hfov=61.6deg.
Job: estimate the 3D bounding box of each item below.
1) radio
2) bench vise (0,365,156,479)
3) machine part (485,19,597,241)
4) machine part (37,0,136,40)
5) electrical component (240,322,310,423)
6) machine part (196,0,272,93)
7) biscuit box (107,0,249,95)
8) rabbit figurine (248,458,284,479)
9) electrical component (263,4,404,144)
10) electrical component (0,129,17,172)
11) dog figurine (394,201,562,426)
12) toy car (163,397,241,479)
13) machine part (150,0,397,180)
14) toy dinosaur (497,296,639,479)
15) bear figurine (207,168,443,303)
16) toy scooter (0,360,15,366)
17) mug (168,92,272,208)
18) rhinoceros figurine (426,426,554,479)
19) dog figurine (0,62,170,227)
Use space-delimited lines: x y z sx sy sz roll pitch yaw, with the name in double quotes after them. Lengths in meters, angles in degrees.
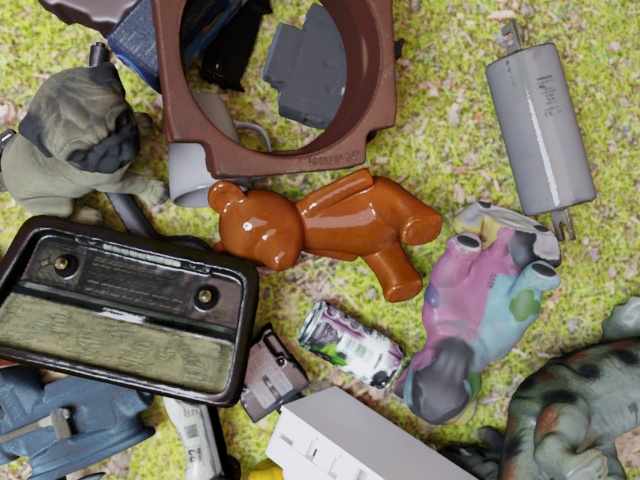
-0.172 0.065 0.490 0.230 0.073 0.131 14 68 -2 "radio"
-0.250 0.227 0.514 0.224 0.129 0.240 -20 81 -11 "bench vise"
0.236 -0.116 0.576 0.079 0.079 0.243 -15 92 -5 "machine part"
-0.219 -0.297 0.551 0.179 0.056 0.179 0 92 -5 "machine part"
-0.050 0.155 0.568 0.075 0.048 0.119 -31 92 -5 "electrical component"
-0.095 -0.228 0.570 0.084 0.039 0.138 9 88 -11 "machine part"
-0.115 -0.238 0.520 0.063 0.059 0.202 39 85 -3 "biscuit box"
-0.021 0.307 0.510 0.122 0.173 0.162 16 85 -9 "rabbit figurine"
0.010 -0.176 0.569 0.134 0.058 0.115 16 87 -5 "electrical component"
-0.333 -0.076 0.537 0.094 0.063 0.021 -35 93 -3 "electrical component"
0.153 0.087 0.561 0.109 0.191 0.219 23 118 13 "dog figurine"
-0.122 0.197 0.549 0.056 0.073 0.201 -13 91 -5 "toy car"
-0.040 -0.158 0.472 0.201 0.087 0.200 -8 101 -19 "machine part"
0.269 0.159 0.516 0.405 0.192 0.131 -17 99 -11 "toy dinosaur"
-0.003 -0.004 0.521 0.196 0.132 0.120 -9 133 -23 "bear figurine"
-0.362 0.055 0.499 0.075 0.135 0.184 -35 91 27 "toy scooter"
-0.106 -0.096 0.549 0.110 0.081 0.107 -12 83 -3 "mug"
0.189 0.249 0.555 0.190 0.112 0.073 2 95 13 "rhinoceros figurine"
-0.227 -0.078 0.457 0.172 0.190 0.121 -25 86 -3 "dog figurine"
